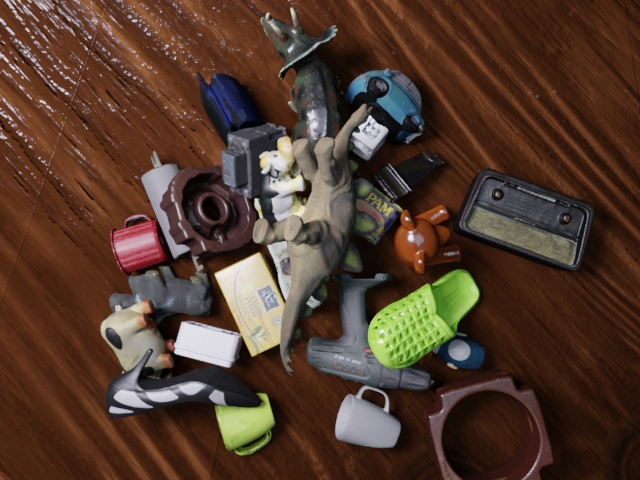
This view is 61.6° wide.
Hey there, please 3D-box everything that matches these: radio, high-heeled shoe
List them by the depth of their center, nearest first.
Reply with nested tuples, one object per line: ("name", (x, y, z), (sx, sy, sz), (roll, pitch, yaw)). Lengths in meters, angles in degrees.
("high-heeled shoe", (-0.238, 0.282, 0.926), (0.249, 0.086, 0.145), (27, 98, -10))
("radio", (0.379, -0.038, 1.002), (0.230, 0.073, 0.131), (20, 87, 2))

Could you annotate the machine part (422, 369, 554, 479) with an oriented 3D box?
("machine part", (0.298, 0.349, 0.972), (0.201, 0.087, 0.201), (-15, 87, 1))

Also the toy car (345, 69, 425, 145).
("toy car", (0.137, -0.263, 1.013), (0.161, 0.109, 0.103), (38, 70, -5))

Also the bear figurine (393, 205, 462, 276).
("bear figurine", (0.191, -0.004, 0.944), (0.132, 0.196, 0.120), (-17, 83, -1))

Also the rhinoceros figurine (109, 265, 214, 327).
("rhinoceros figurine", (-0.296, 0.107, 1.012), (0.190, 0.073, 0.112), (1, 100, -3))

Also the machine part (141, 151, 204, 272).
("machine part", (-0.272, -0.053, 1.017), (0.079, 0.079, 0.243), (-24, 87, 0))

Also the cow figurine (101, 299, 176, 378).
("cow figurine", (-0.328, 0.211, 0.969), (0.127, 0.085, 0.194), (-16, 119, 4))

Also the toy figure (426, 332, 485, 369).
("toy figure", (0.226, 0.193, 1.000), (0.155, 0.057, 0.064), (18, 51, 4))

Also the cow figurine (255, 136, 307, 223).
("cow figurine", (-0.074, -0.100, 0.945), (0.098, 0.068, 0.167), (-9, 125, 1))

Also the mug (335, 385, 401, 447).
("mug", (0.095, 0.326, 0.986), (0.107, 0.081, 0.109), (23, 82, -9))

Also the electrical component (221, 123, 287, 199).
("electrical component", (-0.119, -0.142, 0.976), (0.058, 0.134, 0.114), (20, 124, 35))

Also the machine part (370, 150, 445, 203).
("machine part", (0.166, -0.126, 1.009), (0.139, 0.039, 0.084), (-30, 67, -22))

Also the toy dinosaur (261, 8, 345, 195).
("toy dinosaur", (-0.006, -0.217, 0.966), (0.131, 0.192, 0.404), (-11, 85, 2))

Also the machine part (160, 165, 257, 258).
("machine part", (-0.200, -0.052, 0.983), (0.179, 0.056, 0.179), (16, 63, -34))

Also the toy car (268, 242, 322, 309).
("toy car", (-0.051, 0.036, 1.008), (0.073, 0.056, 0.201), (-19, 78, 0))

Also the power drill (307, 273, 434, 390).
("power drill", (0.094, 0.162, 0.986), (0.232, 0.086, 0.207), (2, 90, 13))

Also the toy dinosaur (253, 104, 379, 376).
("toy dinosaur", (-0.002, -0.003, 0.897), (0.105, 0.198, 0.471), (22, 88, 47))

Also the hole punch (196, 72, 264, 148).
("hole punch", (-0.165, -0.250, 1.014), (0.092, 0.116, 0.142), (-27, 86, -9))

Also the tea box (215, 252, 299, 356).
("tea box", (-0.115, 0.118, 1.006), (0.098, 0.068, 0.169), (-27, 85, 0))
